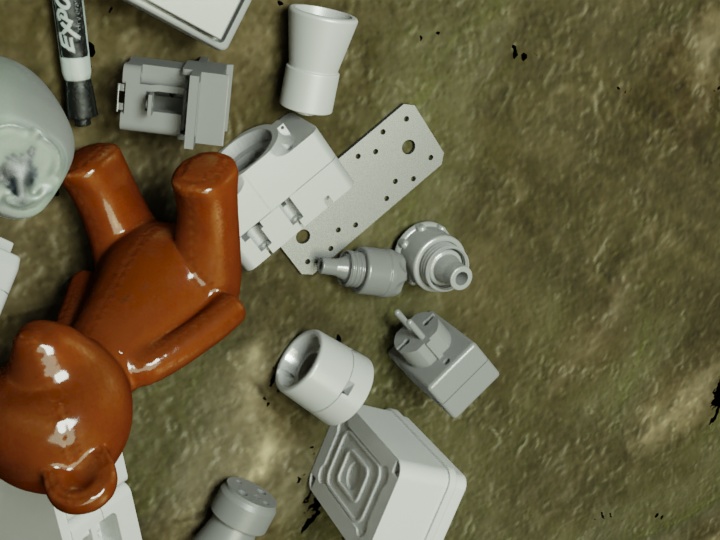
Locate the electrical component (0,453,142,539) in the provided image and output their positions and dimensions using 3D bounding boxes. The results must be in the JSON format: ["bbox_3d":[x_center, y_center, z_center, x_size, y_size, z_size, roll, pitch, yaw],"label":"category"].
[{"bbox_3d":[-0.187,0.153,0.676,0.062,0.089,0.150,-33,126,-45],"label":"electrical component"}]

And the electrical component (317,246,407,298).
[{"bbox_3d":[0.000,0.000,0.750,0.061,0.035,0.035,7,106,-26],"label":"electrical component"}]

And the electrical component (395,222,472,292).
[{"bbox_3d":[0.056,-0.004,0.760,0.048,0.062,0.048,-10,114,-24],"label":"electrical component"}]

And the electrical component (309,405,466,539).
[{"bbox_3d":[0.018,0.152,0.772,0.057,0.113,0.078,17,101,-28],"label":"electrical component"}]

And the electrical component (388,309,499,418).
[{"bbox_3d":[0.050,0.056,0.779,0.047,0.066,0.076,-44,123,-5],"label":"electrical component"}]

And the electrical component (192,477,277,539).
[{"bbox_3d":[-0.090,0.182,0.770,0.045,0.045,0.055,25,97,-32],"label":"electrical component"}]

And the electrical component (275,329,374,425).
[{"bbox_3d":[-0.026,0.074,0.754,0.047,0.055,0.055,36,91,-29],"label":"electrical component"}]

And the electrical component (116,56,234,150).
[{"bbox_3d":[-0.109,-0.102,0.634,0.064,0.081,0.042,7,107,-6],"label":"electrical component"}]

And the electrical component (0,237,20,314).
[{"bbox_3d":[-0.242,0.006,0.603,0.062,0.096,0.061,29,67,-33],"label":"electrical component"}]

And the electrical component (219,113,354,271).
[{"bbox_3d":[-0.060,-0.054,0.688,0.089,0.050,0.055,-40,122,-7],"label":"electrical component"}]

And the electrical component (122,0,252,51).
[{"bbox_3d":[-0.108,-0.174,0.609,0.096,0.061,0.061,24,97,-32],"label":"electrical component"}]

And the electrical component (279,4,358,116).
[{"bbox_3d":[-0.029,-0.131,0.680,0.044,0.044,0.065,1,114,-27],"label":"electrical component"}]
